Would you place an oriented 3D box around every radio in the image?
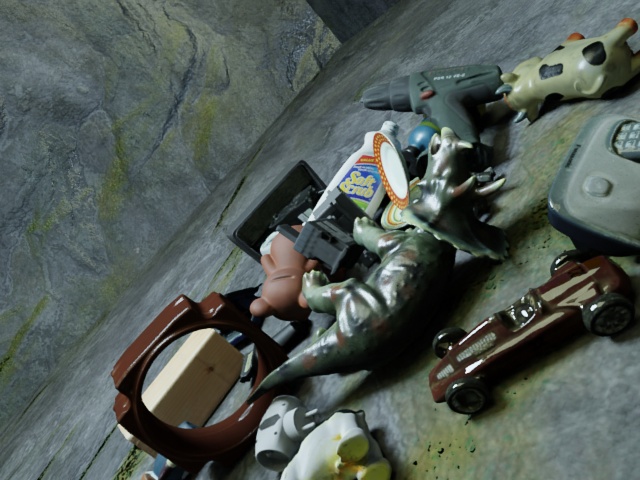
[{"bbox_3d":[-0.082,-0.052,1.176,0.229,0.131,0.073,-48,19,-11],"label":"radio"}]

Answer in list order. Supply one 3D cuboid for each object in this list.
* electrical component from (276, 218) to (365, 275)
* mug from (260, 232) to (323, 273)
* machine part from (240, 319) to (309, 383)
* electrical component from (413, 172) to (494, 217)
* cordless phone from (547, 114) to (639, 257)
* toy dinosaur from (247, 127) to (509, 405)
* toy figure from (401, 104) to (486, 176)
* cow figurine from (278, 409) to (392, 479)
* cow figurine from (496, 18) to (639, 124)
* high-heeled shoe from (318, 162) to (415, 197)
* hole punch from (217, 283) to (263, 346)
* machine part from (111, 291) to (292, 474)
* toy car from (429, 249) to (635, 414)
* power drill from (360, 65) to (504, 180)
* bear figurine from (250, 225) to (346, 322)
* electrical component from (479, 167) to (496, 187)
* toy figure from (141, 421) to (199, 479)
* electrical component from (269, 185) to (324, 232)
[{"bbox_3d":[-0.002,-0.002,0.767,0.075,0.119,0.047,-7,-50,-61],"label":"electrical component"},{"bbox_3d":[-0.059,0.033,0.987,0.081,0.107,0.110,-50,21,-18],"label":"mug"},{"bbox_3d":[-0.075,0.167,0.853,0.139,0.039,0.084,-43,10,11],"label":"machine part"},{"bbox_3d":[0.179,-0.055,0.727,0.102,0.078,0.045,6,8,37],"label":"electrical component"},{"bbox_3d":[0.305,-0.054,0.455,0.184,0.088,0.146,-5,43,56],"label":"cordless phone"},{"bbox_3d":[0.077,0.068,0.633,0.405,0.131,0.192,-55,23,-7],"label":"toy dinosaur"},{"bbox_3d":[0.215,-0.190,0.927,0.180,0.082,0.089,-46,30,-20],"label":"toy figure"},{"bbox_3d":[-0.014,0.237,0.527,0.167,0.068,0.098,-41,13,2],"label":"cow figurine"},{"bbox_3d":[0.337,-0.226,0.749,0.127,0.085,0.195,-41,19,-6],"label":"cow figurine"},{"bbox_3d":[0.089,-0.089,1.050,0.249,0.145,0.086,-9,70,19],"label":"high-heeled shoe"},{"bbox_3d":[-0.162,0.150,1.021,0.142,0.092,0.116,-38,-10,29],"label":"hole punch"},{"bbox_3d":[-0.154,0.188,0.716,0.201,0.201,0.087,-48,21,-11],"label":"machine part"},{"bbox_3d":[0.178,0.080,0.485,0.202,0.053,0.089,-36,24,20],"label":"toy car"},{"bbox_3d":[0.179,-0.186,0.847,0.232,0.085,0.207,-10,49,15],"label":"power drill"},{"bbox_3d":[-0.029,0.068,0.813,0.120,0.131,0.196,-17,35,11],"label":"bear figurine"},{"bbox_3d":[0.205,-0.076,0.772,0.094,0.021,0.063,-41,35,13],"label":"electrical component"},{"bbox_3d":[-0.225,0.338,0.774,0.058,0.064,0.154,26,73,30],"label":"toy figure"},{"bbox_3d":[-0.010,-0.034,1.013,0.134,0.114,0.058,-33,27,32],"label":"electrical component"}]
